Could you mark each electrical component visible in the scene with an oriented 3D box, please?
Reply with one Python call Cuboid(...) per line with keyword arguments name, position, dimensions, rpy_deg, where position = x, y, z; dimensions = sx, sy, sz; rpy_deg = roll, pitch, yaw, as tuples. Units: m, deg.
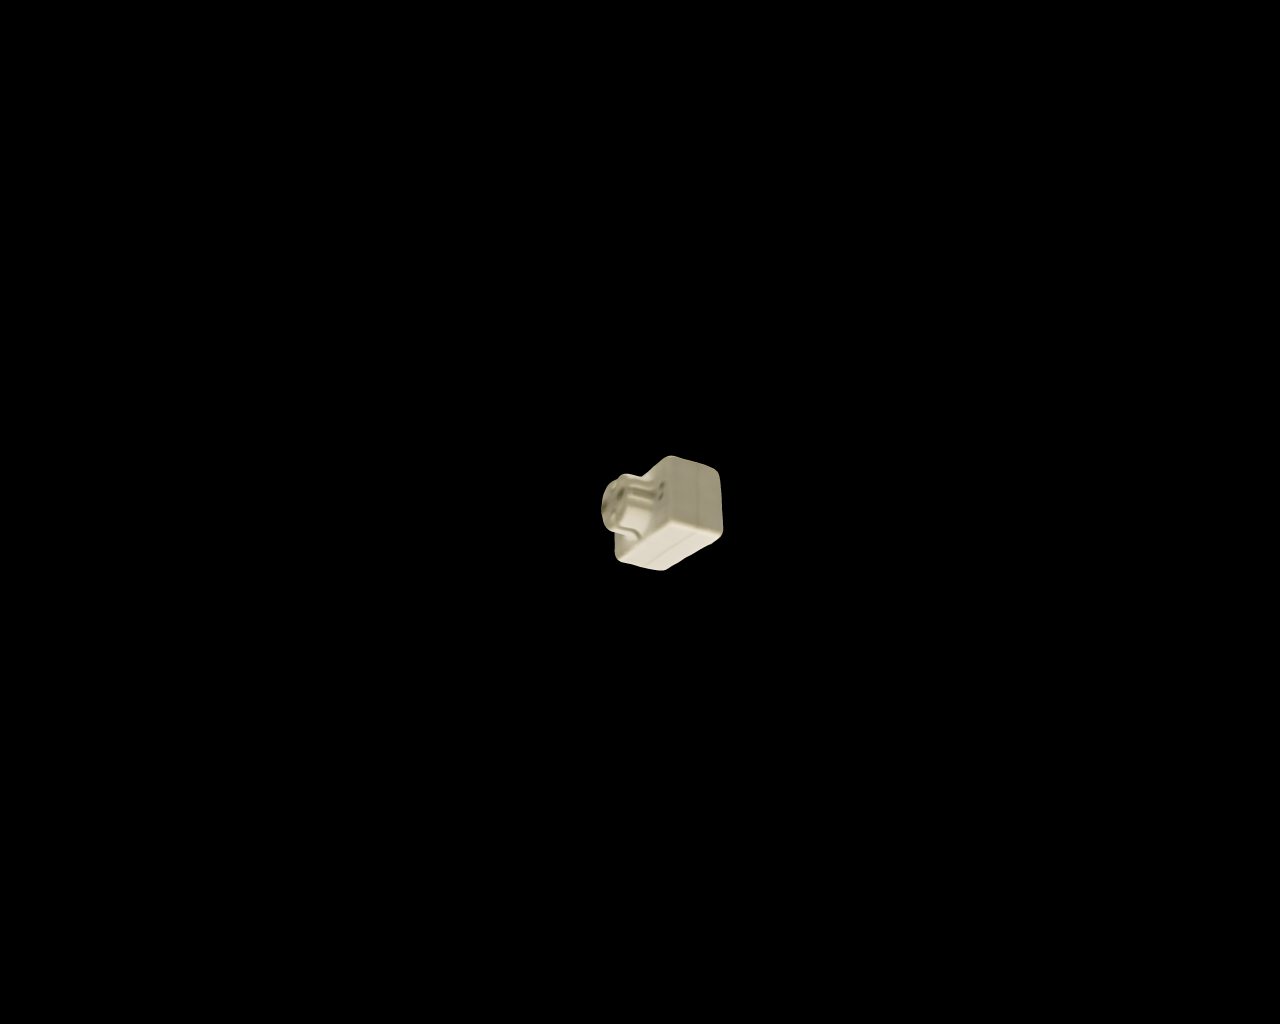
Cuboid(name="electrical component", position=(0.001, -0.003, 0.650), dimensions=(0.077, 0.047, 0.065), rpy_deg=(15, -31, -28))
